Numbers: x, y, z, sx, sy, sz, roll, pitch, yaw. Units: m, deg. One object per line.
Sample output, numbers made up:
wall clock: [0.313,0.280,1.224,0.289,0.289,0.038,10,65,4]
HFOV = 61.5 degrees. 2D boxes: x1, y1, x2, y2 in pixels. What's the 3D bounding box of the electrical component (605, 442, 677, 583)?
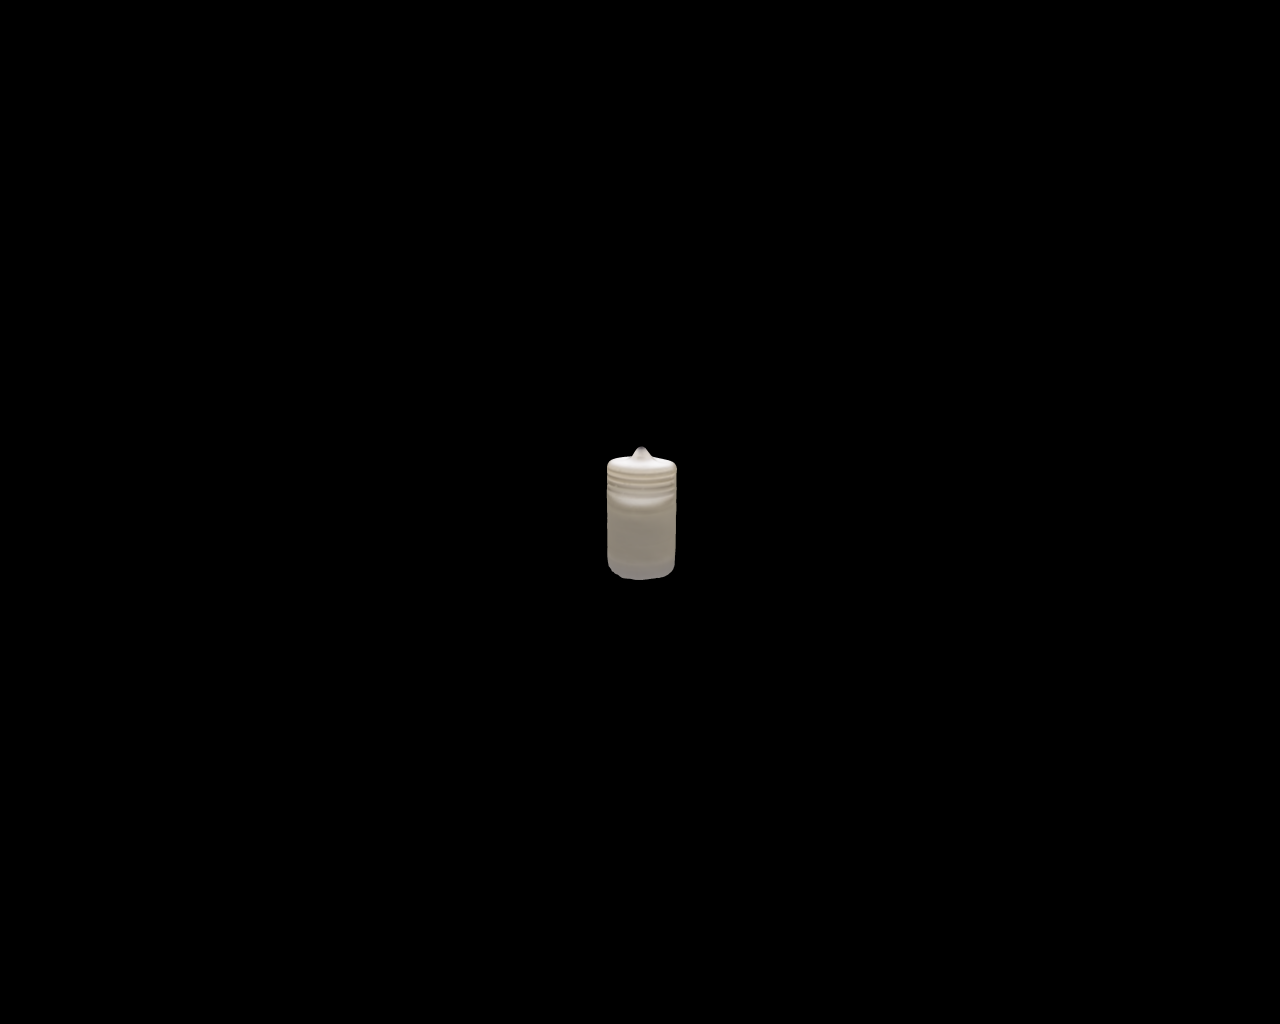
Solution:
electrical component: [0.001,-0.003,0.650,0.043,0.080,0.043,0,22,0]
